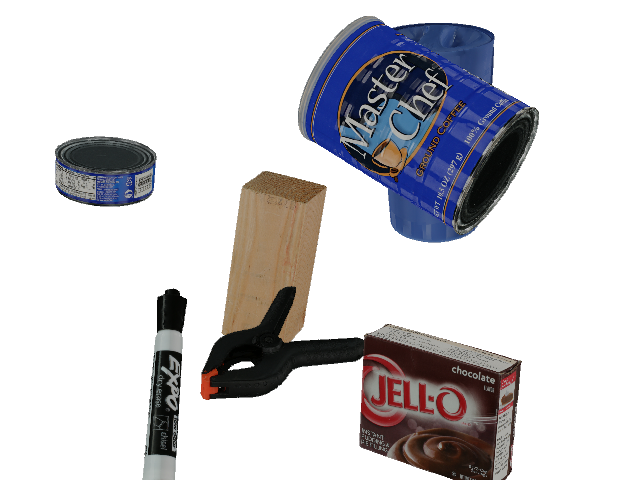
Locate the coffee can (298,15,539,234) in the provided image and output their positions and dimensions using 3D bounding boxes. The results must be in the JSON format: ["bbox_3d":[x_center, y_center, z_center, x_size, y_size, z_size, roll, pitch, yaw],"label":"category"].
[{"bbox_3d":[0.069,-0.083,0.766,0.140,0.103,0.102,34,13,20],"label":"coffee can"}]

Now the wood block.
[{"bbox_3d":[-0.061,0.025,1.394,0.090,0.206,0.090,15,22,13],"label":"wood block"}]

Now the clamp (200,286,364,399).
[{"bbox_3d":[-0.054,0.103,1.063,0.171,0.039,0.120,-17,37,-30],"label":"clamp"}]

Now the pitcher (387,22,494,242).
[{"bbox_3d":[0.141,-0.130,1.253,0.149,0.243,0.145,-4,26,-3],"label":"pitcher"}]

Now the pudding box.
[{"bbox_3d":[0.083,0.117,0.760,0.114,0.090,0.039,12,20,32],"label":"pudding box"}]

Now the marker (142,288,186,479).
[{"bbox_3d":[-0.094,0.087,0.647,0.020,0.121,0.020,1,-24,0],"label":"marker"}]

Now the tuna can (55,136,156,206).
[{"bbox_3d":[-0.186,-0.060,0.922,0.086,0.034,0.086,6,24,-3],"label":"tuna can"}]
